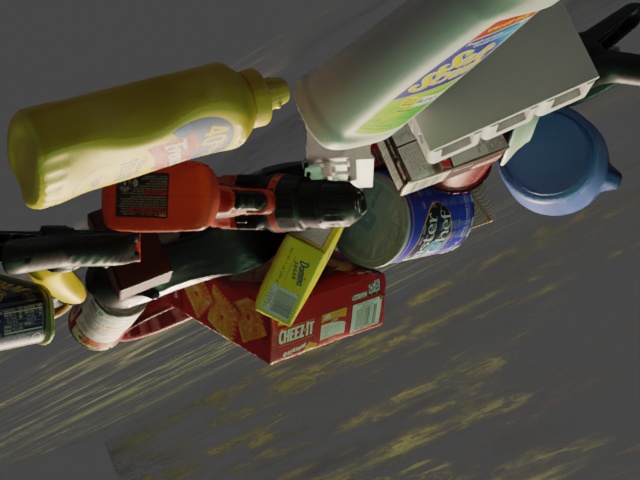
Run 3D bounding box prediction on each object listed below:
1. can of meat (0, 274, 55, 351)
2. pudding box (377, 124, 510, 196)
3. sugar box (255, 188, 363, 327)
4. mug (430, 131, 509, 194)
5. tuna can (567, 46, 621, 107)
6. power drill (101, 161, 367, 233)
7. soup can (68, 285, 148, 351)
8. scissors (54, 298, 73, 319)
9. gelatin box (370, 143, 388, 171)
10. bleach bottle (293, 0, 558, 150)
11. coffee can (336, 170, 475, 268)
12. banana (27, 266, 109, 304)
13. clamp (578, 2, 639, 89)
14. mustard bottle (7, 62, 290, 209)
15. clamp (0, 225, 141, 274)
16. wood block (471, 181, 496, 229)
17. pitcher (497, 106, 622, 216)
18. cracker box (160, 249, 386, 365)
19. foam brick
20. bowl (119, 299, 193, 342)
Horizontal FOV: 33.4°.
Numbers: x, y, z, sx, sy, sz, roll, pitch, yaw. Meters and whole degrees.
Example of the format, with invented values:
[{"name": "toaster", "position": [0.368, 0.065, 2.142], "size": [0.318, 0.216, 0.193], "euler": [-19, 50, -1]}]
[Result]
[{"name": "can of meat", "position": [-0.307, 0.069, 0.972], "size": [0.102, 0.057, 0.083], "euler": [9, -168, 39]}, {"name": "pudding box", "position": [0.111, -0.104, 1.014], "size": [0.113, 0.090, 0.039], "euler": [-20, 169, -17]}, {"name": "sugar box", "position": [-0.007, 0.001, 1.048], "size": [0.093, 0.048, 0.176], "euler": [-64, 176, 30]}, {"name": "mug", "position": [0.136, -0.102, 1.106], "size": [0.117, 0.093, 0.081], "euler": [-17, 165, -14]}, {"name": "tuna can", "position": [0.311, -0.187, 1.226], "size": [0.086, 0.034, 0.086], "euler": [-23, 171, -4]}, {"name": "power drill", "position": [-0.075, -0.032, 0.887], "size": [0.185, 0.057, 0.187], "euler": [0, 178, 26]}, {"name": "soup can", "position": [-0.241, 0.076, 1.214], "size": [0.068, 0.068, 0.102], "euler": [-18, 163, -35]}, {"name": "scissors", "position": [-0.316, 0.070, 1.178], "size": [0.096, 0.016, 0.202], "euler": [-22, 171, -14]}, {"name": "gelatin box", "position": [0.067, -0.086, 1.202], "size": [0.073, 0.030, 0.089], "euler": [-19, 170, -25]}, {"name": "bleach bottle", "position": [0.094, -0.155, 0.765], "size": [0.102, 0.068, 0.251], "euler": [-16, 166, -46]}, {"name": "coffee can", "position": [0.091, -0.028, 1.171], "size": [0.103, 0.103, 0.140], "euler": [-30, 167, 37]}, {"name": "banana", "position": [-0.241, 0.029, 0.987], "size": [0.037, 0.069, 0.198], "euler": [-59, -170, -19]}, {"name": "clamp", "position": [0.244, -0.172, 0.982], "size": [0.210, 0.164, 0.036], "euler": [-6, 125, -6]}, {"name": "mustard bottle", "position": [-0.106, -0.077, 0.710], "size": [0.191, 0.058, 0.096], "euler": [-20, 169, -25]}, {"name": "clamp", "position": [-0.219, 0.006, 0.843], "size": [0.120, 0.039, 0.171], "euler": [12, -174, 32]}, {"name": "wood block", "position": [0.110, -0.034, 1.342], "size": [0.090, 0.091, 0.207], "euler": [-17, 177, -35]}, {"name": "pitcher", "position": [0.259, -0.097, 1.242], "size": [0.149, 0.145, 0.242], "euler": [-27, 174, 14]}, {"name": "cracker box", "position": [-0.059, 0.046, 1.165], "size": [0.163, 0.072, 0.214], "euler": [-16, -151, -40]}, {"name": "foam brick", "position": [-0.175, 0.008, 0.978], "size": [0.051, 0.078, 0.053], "euler": [-23, 173, -16]}, {"name": "bowl", "position": [-0.198, 0.076, 1.391], "size": [0.162, 0.055, 0.162], "euler": [-23, 171, -4]}]
